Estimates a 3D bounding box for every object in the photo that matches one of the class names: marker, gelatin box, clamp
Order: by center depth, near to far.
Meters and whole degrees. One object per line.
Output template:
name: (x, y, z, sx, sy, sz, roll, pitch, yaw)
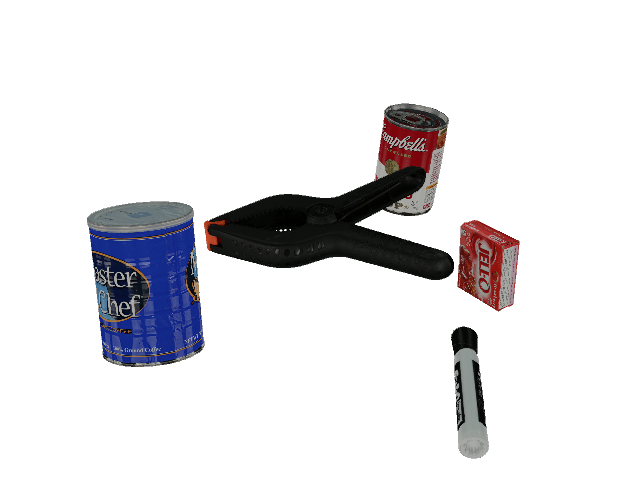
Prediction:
marker: (0.099, 0.097, 0.714, 0.020, 0.020, 0.121, 0, 32, 5)
clamp: (0.007, -0.017, 0.927, 0.210, 0.036, 0.164, -1, 31, 5)
gelatin box: (0.199, 0.029, 1.277, 0.030, 0.089, 0.073, -18, 32, -31)

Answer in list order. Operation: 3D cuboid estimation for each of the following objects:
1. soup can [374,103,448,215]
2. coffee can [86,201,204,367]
soup can: (0.094, -0.086, 1.133, 0.068, 0.102, 0.068, 6, 28, -3)
coffee can: (-0.170, 0.041, 1.049, 0.103, 0.140, 0.103, -3, 14, 1)
